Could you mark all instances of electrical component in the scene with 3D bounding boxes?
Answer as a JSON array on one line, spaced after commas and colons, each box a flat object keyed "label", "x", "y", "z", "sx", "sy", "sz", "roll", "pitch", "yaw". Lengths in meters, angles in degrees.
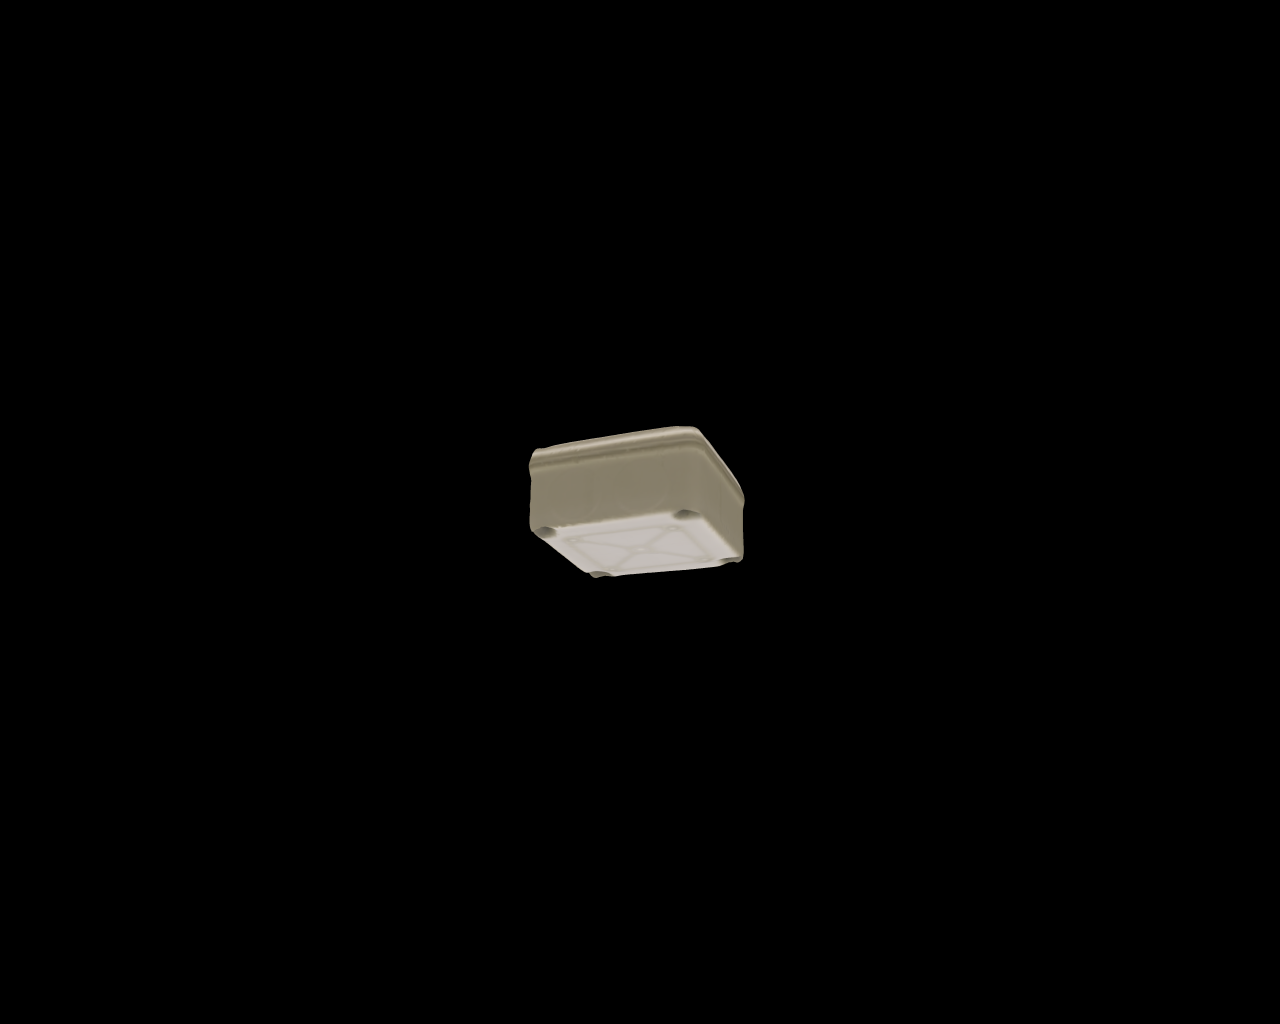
[{"label": "electrical component", "x": 0.001, "y": -0.003, "z": 0.650, "sx": 0.109, "sy": 0.056, "sz": 0.108, "roll": -7, "pitch": -21, "yaw": 18}]
